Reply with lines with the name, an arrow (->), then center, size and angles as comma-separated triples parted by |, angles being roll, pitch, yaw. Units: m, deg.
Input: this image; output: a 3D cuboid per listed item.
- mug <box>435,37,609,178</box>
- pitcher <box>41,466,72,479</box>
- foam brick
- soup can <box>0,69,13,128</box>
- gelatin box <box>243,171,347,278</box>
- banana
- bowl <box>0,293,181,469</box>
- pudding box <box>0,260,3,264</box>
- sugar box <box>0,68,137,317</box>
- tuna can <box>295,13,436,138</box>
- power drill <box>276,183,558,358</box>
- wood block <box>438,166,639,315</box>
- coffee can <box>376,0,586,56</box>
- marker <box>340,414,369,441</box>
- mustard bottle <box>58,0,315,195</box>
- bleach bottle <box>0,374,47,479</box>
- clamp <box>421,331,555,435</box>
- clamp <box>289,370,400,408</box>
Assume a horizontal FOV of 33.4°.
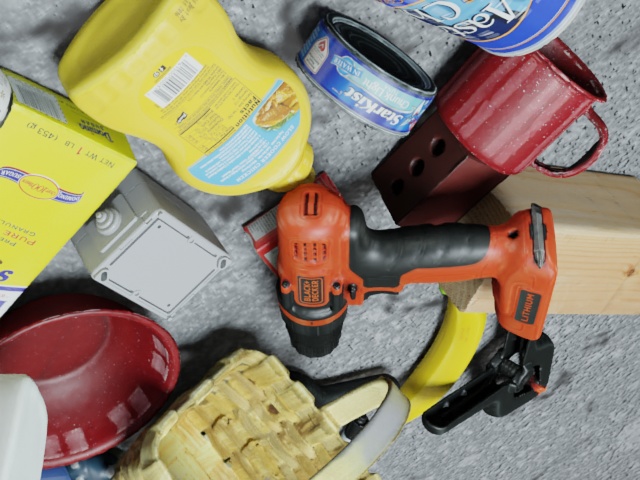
mug -> 0.142, -0.091, 0.728 | 0.082, 0.117, 0.093 | -47, -178, 25
pitcher -> -0.305, 0.217, 0.756 | 0.242, 0.149, 0.145 | -1, 117, -34
foam brick -> 0.086, -0.047, 0.771 | 0.051, 0.053, 0.078 | 15, 130, -43
soup can -> -0.208, -0.093, 0.532 | 0.068, 0.068, 0.102 | -30, 141, -1
gelatin box -> -0.005, 0.001, 0.789 | 0.073, 0.030, 0.089 | -34, 141, 2
banana -> 0.108, 0.097, 0.957 | 0.069, 0.037, 0.198 | -4, 134, -21
bowl -> -0.182, 0.089, 0.747 | 0.162, 0.055, 0.162 | -18, 139, -16
pudding box -> -0.243, 0.003, 0.580 | 0.090, 0.113, 0.039 | -44, 178, 16
sugar box -> -0.201, -0.012, 0.637 | 0.176, 0.048, 0.093 | -48, 137, 16
tuna can -> 0.029, -0.103, 0.659 | 0.086, 0.086, 0.034 | 15, 120, -42
power drill -> 0.062, 0.031, 0.741 | 0.187, 0.057, 0.184 | 0, 147, 2
wood block -> 0.189, 0.000, 0.865 | 0.205, 0.090, 0.091 | 4, 128, -35
coffee can -> 0.075, -0.172, 0.602 | 0.140, 0.103, 0.103 | 13, 124, -40
marker -> 0.018, 0.209, 1.028 | 0.020, 0.020, 0.121 | 0, 131, -33
mustard bottle -> -0.060, -0.079, 0.648 | 0.096, 0.058, 0.191 | -45, 139, 7
bleach bottle -> -0.299, 0.132, 0.643 | 0.251, 0.102, 0.068 | -1, 142, 2
clamp -> 0.180, 0.112, 0.990 | 0.164, 0.036, 0.209 | -57, 151, 8
clamp -> -0.021, 0.160, 0.934 | 0.171, 0.039, 0.120 | 11, 115, -32
